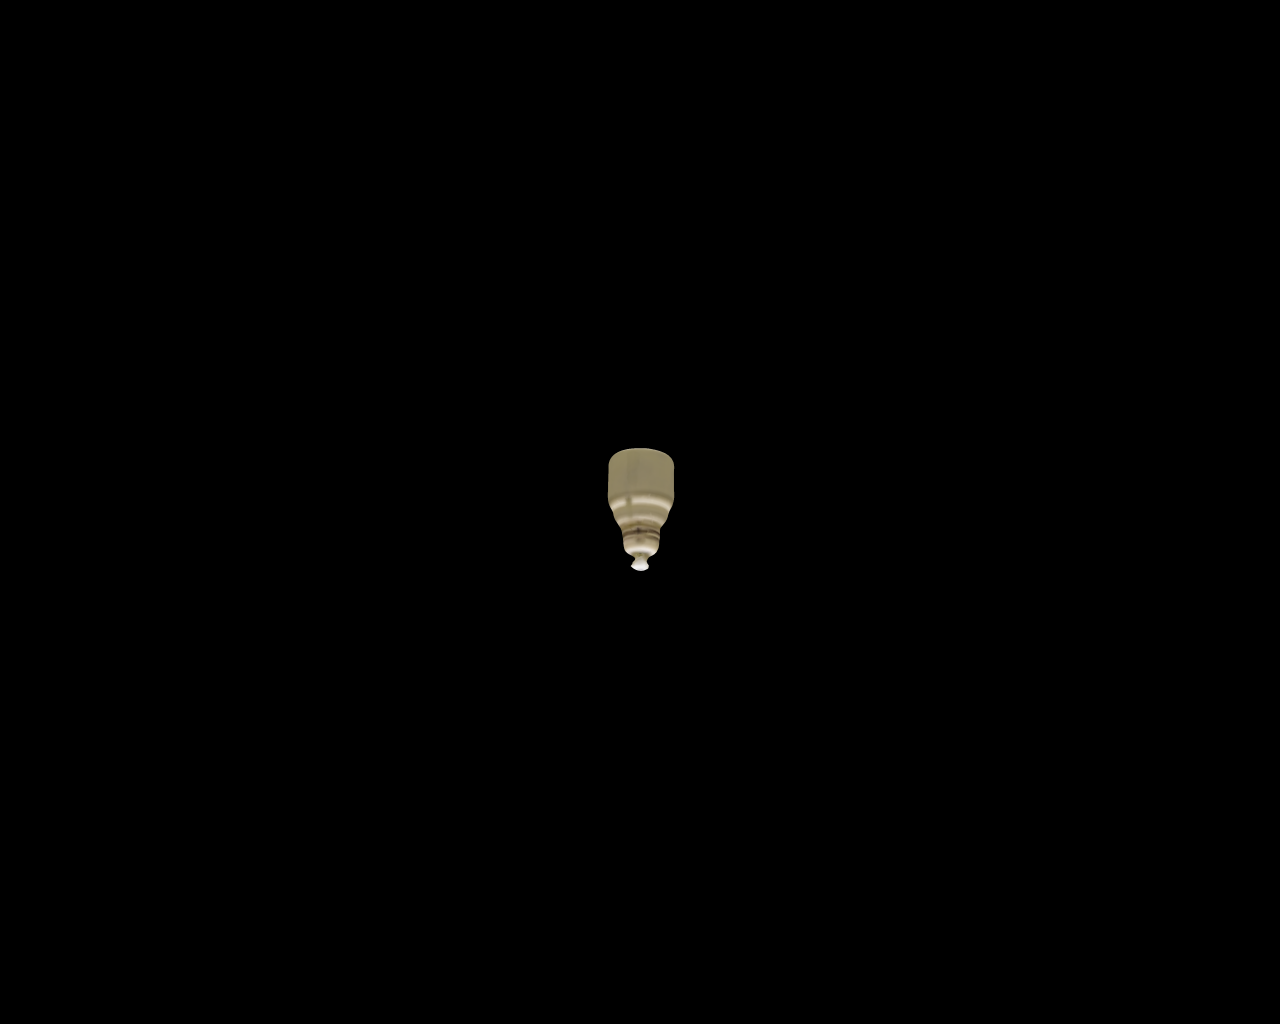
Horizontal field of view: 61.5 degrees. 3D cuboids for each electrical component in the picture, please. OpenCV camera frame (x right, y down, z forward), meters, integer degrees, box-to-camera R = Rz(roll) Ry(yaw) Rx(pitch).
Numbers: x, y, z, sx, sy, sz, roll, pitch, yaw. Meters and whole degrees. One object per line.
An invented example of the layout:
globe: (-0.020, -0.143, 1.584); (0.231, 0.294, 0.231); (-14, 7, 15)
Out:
electrical component: (0.001, -0.003, 0.650); (0.040, 0.078, 0.040); (0, -20, 0)
